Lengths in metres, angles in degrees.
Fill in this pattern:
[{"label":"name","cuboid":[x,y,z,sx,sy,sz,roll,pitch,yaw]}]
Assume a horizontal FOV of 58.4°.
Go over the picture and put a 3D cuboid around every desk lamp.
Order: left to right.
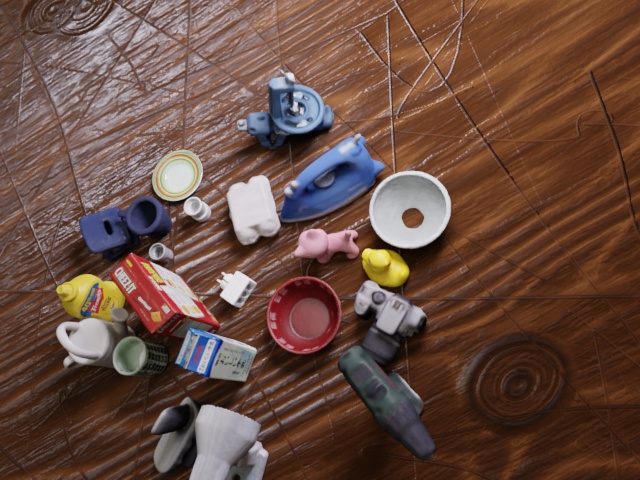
[{"label":"desk lamp","cuboid":[-0.175,0.417,1.078,0.117,0.214,0.203,10,77,17]}]

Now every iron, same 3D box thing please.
[{"label":"iron","cuboid":[0.003,-0.131,1.225,0.258,0.142,0.118,-35,69,3]}]

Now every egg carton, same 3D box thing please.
[{"label":"egg carton","cuboid":[-0.149,-0.067,1.285,0.107,0.069,0.150,-20,71,8]}]

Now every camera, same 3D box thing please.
[{"label":"camera","cuboid":[0.121,0.169,1.132,0.143,0.101,0.137,27,83,20]}]

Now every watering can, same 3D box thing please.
[{"label":"watering can","cuboid":[-0.481,0.212,1.225,0.100,0.194,0.173,26,83,20]}]

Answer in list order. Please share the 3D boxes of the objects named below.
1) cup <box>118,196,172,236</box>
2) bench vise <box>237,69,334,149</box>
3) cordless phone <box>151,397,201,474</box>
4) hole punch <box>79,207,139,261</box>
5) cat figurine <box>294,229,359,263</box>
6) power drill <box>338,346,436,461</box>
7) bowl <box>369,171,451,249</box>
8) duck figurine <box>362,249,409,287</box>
[{"label":"cup","cuboid":[-0.399,-0.045,1.329,0.117,0.095,0.092,5,76,16]},{"label":"bench vise","cuboid":[-0.086,-0.274,1.246,0.207,0.220,0.121,-30,69,5]},{"label":"cordless phone","cuboid":[-0.301,0.389,1.134,0.094,0.185,0.148,24,82,20]},{"label":"hole punch","cuboid":[-0.497,-0.022,1.350,0.101,0.091,0.108,-31,69,4]},{"label":"cat figurine","cuboid":[0.011,0.004,1.198,0.127,0.118,0.067,-13,72,11]},{"label":"power drill","cuboid":[0.130,0.294,1.037,0.075,0.209,0.229,-44,69,0]},{"label":"bowl","cuboid":[0.189,-0.054,1.191,0.167,0.075,0.167,-4,74,13]},{"label":"duck figurine","cuboid":[0.130,0.051,1.171,0.104,0.086,0.077,29,84,20]}]
